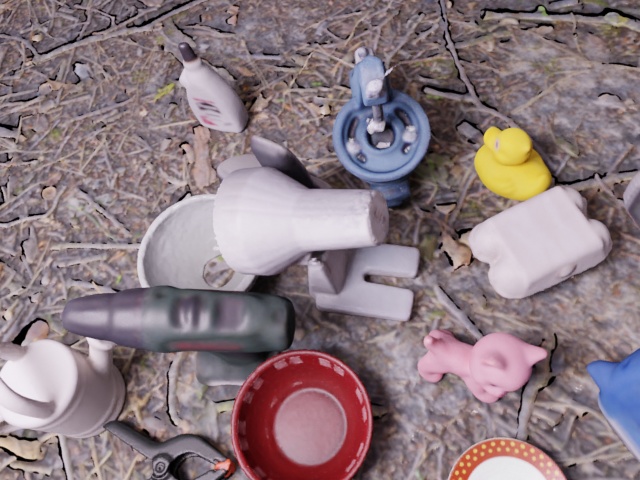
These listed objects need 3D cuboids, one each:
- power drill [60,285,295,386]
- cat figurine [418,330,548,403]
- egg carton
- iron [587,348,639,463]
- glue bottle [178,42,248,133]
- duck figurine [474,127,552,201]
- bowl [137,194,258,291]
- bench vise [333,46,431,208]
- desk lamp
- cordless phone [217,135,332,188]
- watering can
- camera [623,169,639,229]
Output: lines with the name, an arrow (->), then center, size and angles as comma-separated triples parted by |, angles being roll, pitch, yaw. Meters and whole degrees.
power drill -> -0.132, 0.107, 0.636 | 0.229, 0.209, 0.075 | -4, 66, 9
cat figurine -> 0.171, 0.129, 0.618 | 0.127, 0.118, 0.067 | 15, 70, 17
egg carton -> 0.261, 0.004, 0.682 | 0.150, 0.069, 0.107 | -27, 64, -1
iron -> 0.383, 0.194, 0.535 | 0.118, 0.142, 0.257 | -33, 65, -4
glue bottle -> -0.160, -0.215, 0.803 | 0.078, 0.173, 0.037 | 10, 69, 15
duck figurine -> 0.246, -0.103, 0.723 | 0.077, 0.086, 0.104 | -44, 66, -10
bowl -> -0.145, 0.028, 0.747 | 0.167, 0.075, 0.167 | -4, 66, 9
bench vise -> 0.057, -0.168, 0.714 | 0.121, 0.220, 0.207 | -27, 64, -1
desk lamp -> 0.006, 0.002, 0.652 | 0.203, 0.214, 0.118 | 6, 68, 14
cordless phone -> -0.070, -0.092, 0.724 | 0.147, 0.185, 0.094 | 22, 72, 19
watering can -> -0.309, 0.159, 0.655 | 0.100, 0.194, 0.173 | 28, 74, 21
camera -> 0.448, -0.041, 0.648 | 0.137, 0.101, 0.143 | -23, 64, 0
